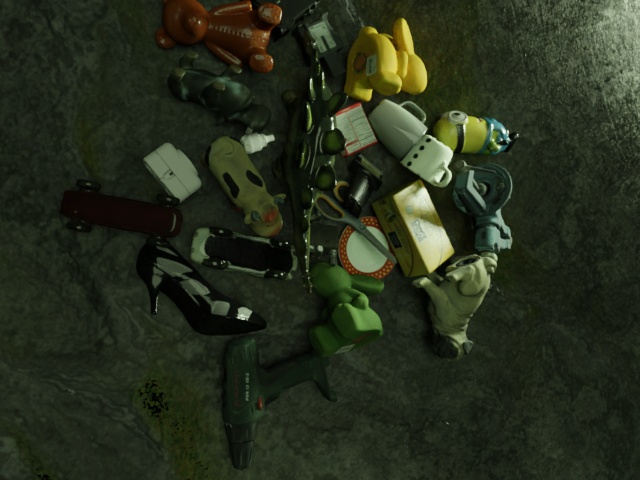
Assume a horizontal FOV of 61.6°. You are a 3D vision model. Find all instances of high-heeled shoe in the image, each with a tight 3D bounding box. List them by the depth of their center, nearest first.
[{"bbox_3d":[-0.207,0.084,0.959,0.248,0.086,0.145,18,51,-35],"label":"high-heeled shoe"}]

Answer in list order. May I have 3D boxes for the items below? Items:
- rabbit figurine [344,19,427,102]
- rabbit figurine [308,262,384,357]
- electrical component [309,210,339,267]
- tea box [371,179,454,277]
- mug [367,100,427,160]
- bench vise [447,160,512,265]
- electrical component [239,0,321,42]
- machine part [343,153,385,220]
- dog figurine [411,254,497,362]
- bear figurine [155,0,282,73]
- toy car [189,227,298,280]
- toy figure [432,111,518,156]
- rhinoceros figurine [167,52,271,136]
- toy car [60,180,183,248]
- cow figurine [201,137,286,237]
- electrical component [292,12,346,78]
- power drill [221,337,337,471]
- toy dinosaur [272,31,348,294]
[{"bbox_3d":[0.139,-0.343,1.064,0.173,0.122,0.162,5,77,-34],"label":"rabbit figurine"},{"bbox_3d":[0.047,0.108,0.998,0.159,0.121,0.170,-7,58,-35],"label":"rabbit figurine"},{"bbox_3d":[-0.001,-0.004,1.007,0.078,0.045,0.102,9,57,-3],"label":"electrical component"},{"bbox_3d":[0.186,-0.023,1.066,0.098,0.068,0.169,-34,102,-37],"label":"tea box"},{"bbox_3d":[0.155,-0.234,1.069,0.107,0.081,0.109,40,81,-5],"label":"mug"},{"bbox_3d":[0.316,-0.071,1.075,0.240,0.129,0.223,37,67,-49],"label":"bench vise"},{"bbox_3d":[-0.082,-0.460,1.006,0.115,0.058,0.134,-46,103,-16],"label":"electrical component"},{"bbox_3d":[0.081,-0.106,1.043,0.084,0.039,0.139,39,50,-20],"label":"machine part"},{"bbox_3d":[0.286,0.138,1.063,0.121,0.172,0.190,-33,102,-53],"label":"dog figurine"},{"bbox_3d":[-0.181,-0.370,0.934,0.196,0.132,0.120,8,106,-25],"label":"bear figurine"},{"bbox_3d":[-0.133,0.026,0.972,0.201,0.056,0.073,12,80,-25],"label":"toy car"},{"bbox_3d":[0.322,-0.216,1.125,0.180,0.082,0.089,9,84,-21],"label":"toy figure"},{"bbox_3d":[-0.177,-0.249,0.943,0.190,0.112,0.073,23,53,-4],"label":"rhinoceros figurine"},{"bbox_3d":[-0.329,-0.044,0.900,0.202,0.053,0.089,10,90,2],"label":"toy car"},{"bbox_3d":[-0.128,-0.093,0.943,0.085,0.127,0.194,-33,96,-13],"label":"cow figurine"},{"bbox_3d":[0.007,-0.368,1.038,0.075,0.048,0.119,-34,100,-16],"label":"electrical component"},{"bbox_3d":[-0.078,0.283,0.983,0.207,0.086,0.232,-10,89,-11],"label":"power drill"},{"bbox_3d":[-0.021,-0.144,0.943,0.105,0.198,0.471,1,86,-13],"label":"toy dinosaur"}]
